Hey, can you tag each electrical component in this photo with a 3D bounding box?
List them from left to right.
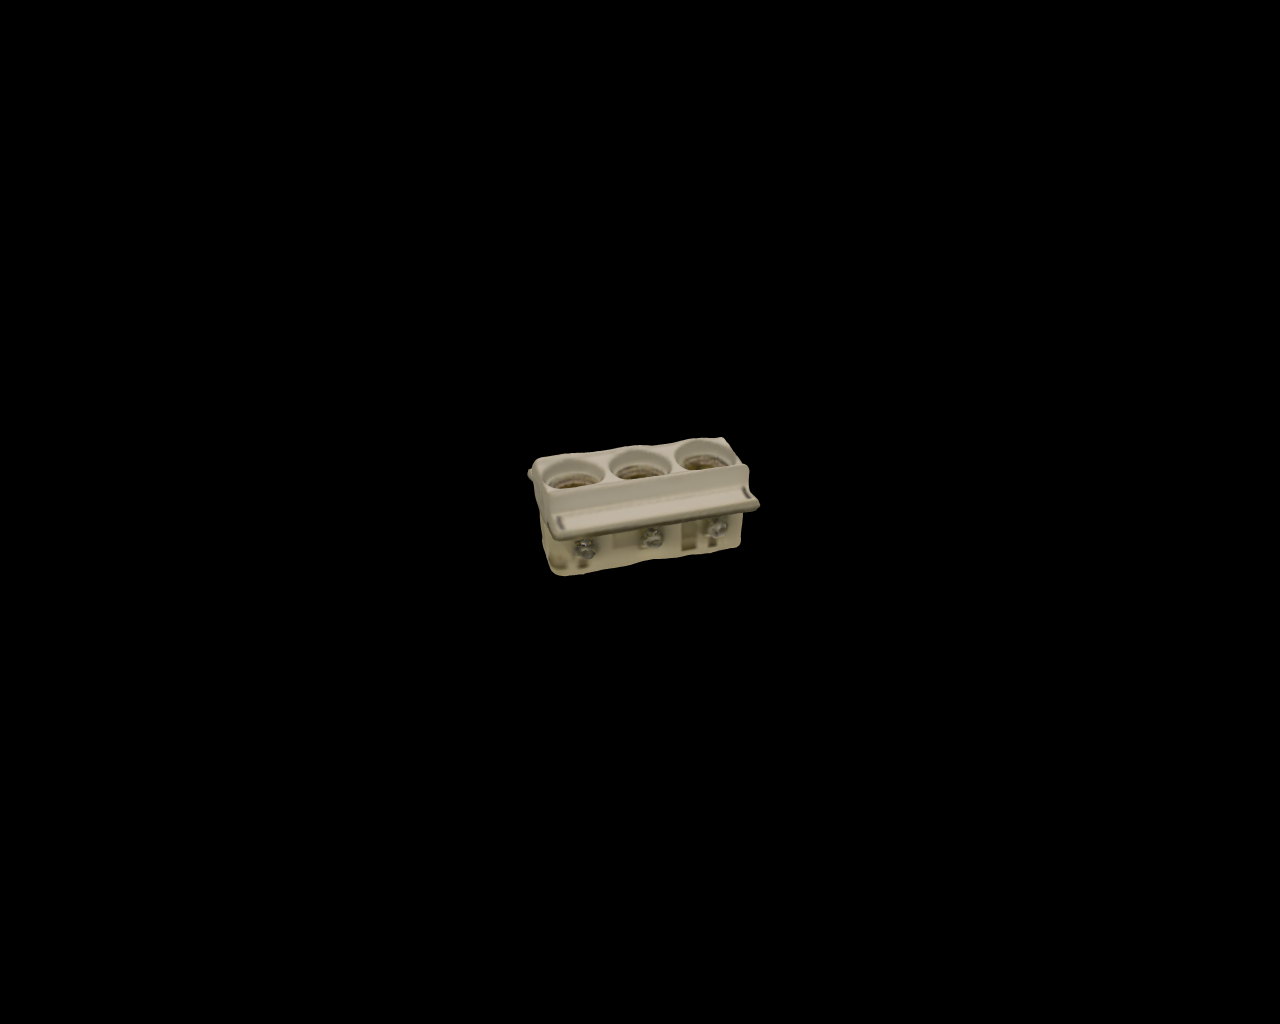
[{"bbox_3d":[0.001,-0.003,0.650,0.121,0.063,0.079,-8,32,-14],"label":"electrical component"}]
